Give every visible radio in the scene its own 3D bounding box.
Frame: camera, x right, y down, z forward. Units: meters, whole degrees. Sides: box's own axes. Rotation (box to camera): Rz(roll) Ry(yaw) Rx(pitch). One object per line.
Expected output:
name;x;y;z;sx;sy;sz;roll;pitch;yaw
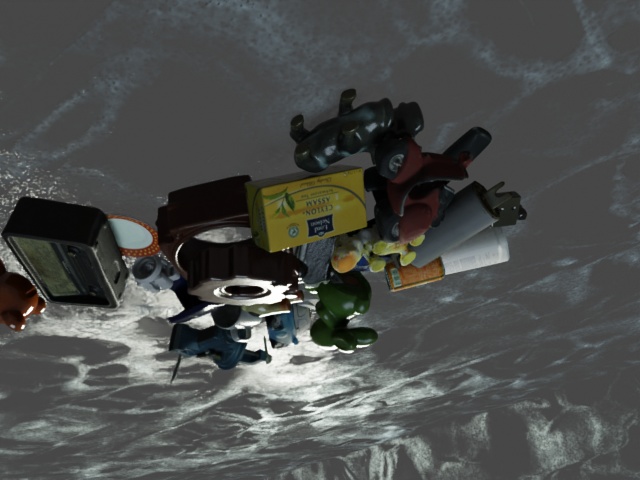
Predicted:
radio;-0.398;0.030;0.869;0.131;0.073;0.229;7;148;-3

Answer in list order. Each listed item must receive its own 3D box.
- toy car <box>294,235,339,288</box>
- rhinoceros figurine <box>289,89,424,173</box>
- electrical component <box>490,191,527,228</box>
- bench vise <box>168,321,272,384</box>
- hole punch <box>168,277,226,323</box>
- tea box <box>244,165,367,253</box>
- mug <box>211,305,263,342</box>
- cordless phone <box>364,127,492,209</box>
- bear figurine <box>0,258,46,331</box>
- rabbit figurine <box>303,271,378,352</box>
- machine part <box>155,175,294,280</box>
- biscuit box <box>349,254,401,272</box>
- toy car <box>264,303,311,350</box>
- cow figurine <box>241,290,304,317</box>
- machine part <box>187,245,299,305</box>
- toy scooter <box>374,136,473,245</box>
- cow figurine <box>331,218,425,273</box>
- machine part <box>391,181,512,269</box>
toy car;-0.002;-0.003;0.921;0.073;0.056;0.201;1;123;-16
rhinoceros figurine;0.050;-0.144;0.746;0.190;0.073;0.112;-19;146;13
electrical component;0.334;-0.055;1.006;0.102;0.045;0.078;-11;121;-4
bench vise;-0.226;0.258;1.269;0.240;0.129;0.223;27;133;-36
hole punch;-0.236;0.117;1.071;0.142;0.092;0.115;-28;149;20
tea box;-0.018;-0.051;0.798;0.170;0.068;0.098;-17;110;-27
mug;-0.167;0.164;1.154;0.081;0.109;0.107;-28;158;21
cordless phone;0.174;-0.115;0.845;0.146;0.089;0.184;19;127;-37
bear figurine;-0.510;0.053;0.792;0.132;0.120;0.195;-22;108;1
rabbit figurine;0.043;0.150;1.057;0.121;0.159;0.170;-12;131;-42
machine part;-0.153;-0.008;0.894;0.202;0.087;0.200;-13;148;2
biscuit box;0.098;0.023;1.039;0.203;0.063;0.059;1;145;-18
toy car;-0.072;0.165;1.184;0.103;0.109;0.161;-11;145;-11
cow figurine;-0.100;0.100;1.032;0.127;0.085;0.195;-12;-178;11
machine part;-0.121;0.061;0.847;0.179;0.056;0.179;-1;160;0
toy scooter;0.146;-0.072;0.761;0.135;0.075;0.183;-12;135;-6
cow figurine;0.080;0.000;0.886;0.167;0.098;0.068;-9;131;-29
machine part;0.218;-0.024;0.928;0.079;0.079;0.243;21;135;-41
